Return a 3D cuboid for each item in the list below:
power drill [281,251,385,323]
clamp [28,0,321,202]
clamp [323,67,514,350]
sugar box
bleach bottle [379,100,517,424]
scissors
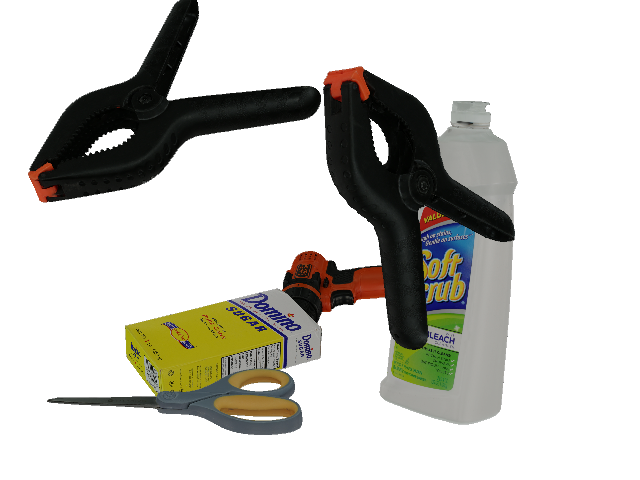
[{"bbox_3d":[0.045,0.065,1.233,0.188,0.057,0.184,0,27,7],"label":"power drill"},{"bbox_3d":[-0.115,-0.090,0.782,0.165,0.036,0.209,33,62,29],"label":"clamp"},{"bbox_3d":[0.047,-0.021,0.641,0.039,0.120,0.171,-10,-51,48],"label":"clamp"},{"bbox_3d":[-0.096,0.101,1.069,0.176,0.048,0.093,-16,33,-27],"label":"sugar box"},{"bbox_3d":[0.106,0.014,0.858,0.103,0.251,0.067,13,14,43],"label":"bleach bottle"},{"bbox_3d":[-0.108,0.122,0.863,0.202,0.016,0.096,7,22,14],"label":"scissors"}]
